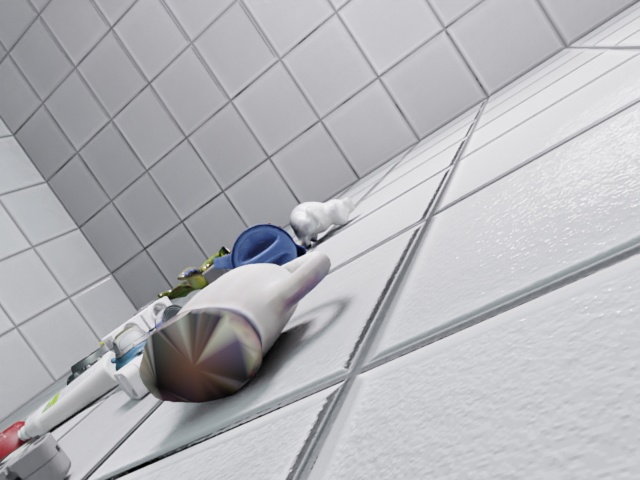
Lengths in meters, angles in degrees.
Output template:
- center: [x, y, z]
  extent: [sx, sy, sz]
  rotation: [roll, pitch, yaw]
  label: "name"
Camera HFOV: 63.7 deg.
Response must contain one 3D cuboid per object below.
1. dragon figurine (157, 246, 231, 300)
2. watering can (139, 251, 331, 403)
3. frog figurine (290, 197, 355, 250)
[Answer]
- center: [-0.335, 0.120, 1.413]
  extent: [0.241, 0.123, 0.410]
  rotation: [-30, -12, 20]
  label: "dragon figurine"
- center: [-0.137, 0.117, 0.635]
  extent: [0.344, 0.103, 0.227]
  rotation: [-31, 7, 23]
  label: "watering can"
- center: [0.004, -0.067, 1.323]
  extent: [0.158, 0.124, 0.137]
  rotation: [-44, -18, 19]
  label: "frog figurine"
